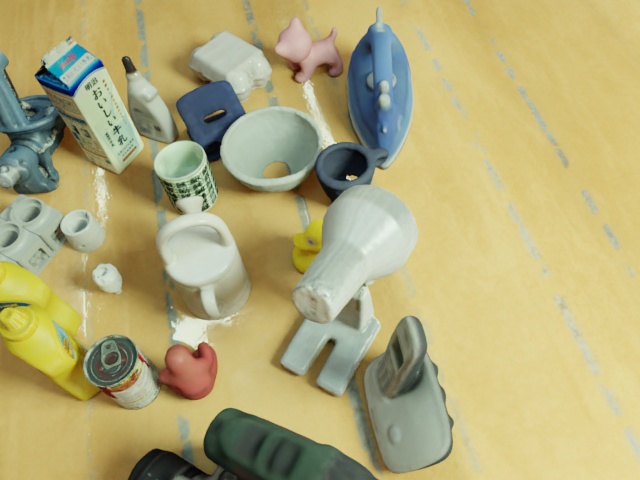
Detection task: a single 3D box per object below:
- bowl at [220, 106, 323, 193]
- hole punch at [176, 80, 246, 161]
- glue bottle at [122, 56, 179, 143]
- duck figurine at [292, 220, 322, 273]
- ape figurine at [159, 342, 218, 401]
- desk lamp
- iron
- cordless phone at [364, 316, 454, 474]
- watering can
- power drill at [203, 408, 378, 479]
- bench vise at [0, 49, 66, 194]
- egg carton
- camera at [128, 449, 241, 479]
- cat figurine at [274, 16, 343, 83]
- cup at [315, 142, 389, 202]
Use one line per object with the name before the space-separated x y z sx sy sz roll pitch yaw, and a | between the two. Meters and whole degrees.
bowl | -0.075 -0.136 0.941 0.167 0.075 0.167 -2 58 3
hole punch | -0.177 -0.206 0.984 0.109 0.091 0.101 -28 60 -13
glue bottle | -0.296 -0.239 0.966 0.078 0.173 0.037 20 62 17
duck figurine | 0.008 0.003 0.840 0.104 0.086 0.077 -10 57 -1
ape figurine | -0.175 0.165 0.748 0.078 0.092 0.076 -18 58 -7
desk lamp | 0.032 0.063 0.724 0.117 0.214 0.203 23 62 18
iron | 0.105 -0.262 0.967 0.118 0.141 0.258 -3 58 3
cordless phone | 0.104 0.179 0.662 0.094 0.185 0.147 -14 58 -4
watering can | -0.164 0.019 0.779 0.101 0.194 0.172 -34 61 -16
power drill | -0.008 0.259 0.606 0.229 0.209 0.076 20 61 17
bench vise | -0.479 -0.192 0.923 0.121 0.220 0.207 -18 58 -7
egg carton | -0.167 -0.325 1.072 0.150 0.069 0.107 34 66 23
camera | -0.147 0.285 0.665 0.136 0.101 0.143 24 63 19
cat figurine | -0.024 -0.355 1.050 0.128 0.118 0.067 -16 58 -6
cup | 0.052 -0.096 0.894 0.118 0.095 0.091 -23 59 -10
